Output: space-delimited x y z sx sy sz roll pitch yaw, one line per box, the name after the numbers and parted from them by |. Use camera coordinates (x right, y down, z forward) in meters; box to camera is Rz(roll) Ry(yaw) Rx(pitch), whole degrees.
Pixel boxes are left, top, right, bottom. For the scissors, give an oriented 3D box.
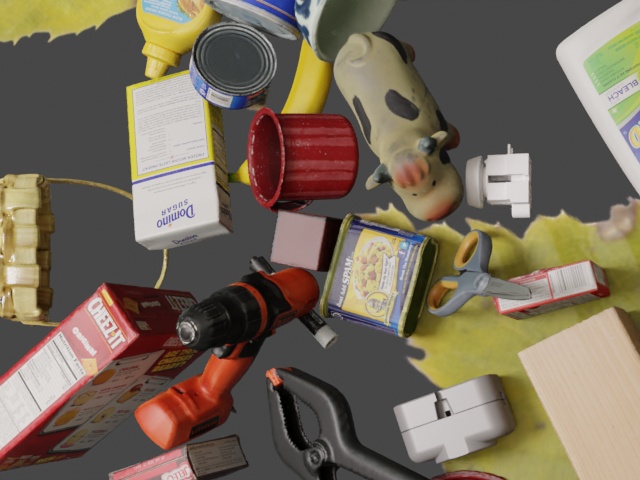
0.145 0.022 0.911 0.016 0.202 0.096 30 71 -12 | scissors

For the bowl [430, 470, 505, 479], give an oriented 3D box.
0.126 0.286 0.936 0.162 0.055 0.162 -3 82 22 | bowl

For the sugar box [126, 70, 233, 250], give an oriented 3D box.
-0.143 -0.083 1.085 0.093 0.048 0.176 -12 70 15 | sugar box

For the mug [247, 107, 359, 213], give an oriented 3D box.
-0.018 -0.070 1.012 0.093 0.081 0.117 -115 32 -41 | mug

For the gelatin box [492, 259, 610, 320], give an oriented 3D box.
0.200 0.043 0.926 0.089 0.073 0.030 -16 77 21 | gelatin box

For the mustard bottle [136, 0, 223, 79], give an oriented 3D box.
-0.141 -0.259 1.118 0.096 0.058 0.191 22 92 24 | mustard bottle

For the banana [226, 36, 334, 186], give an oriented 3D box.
-0.031 -0.129 1.066 0.070 0.037 0.198 35 97 23 | banana

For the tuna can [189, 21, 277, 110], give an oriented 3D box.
-0.088 -0.175 1.074 0.086 0.034 0.086 5 66 -12 | tuna can

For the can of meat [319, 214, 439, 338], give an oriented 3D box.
0.056 0.035 0.998 0.084 0.057 0.102 15 90 22 | can of meat

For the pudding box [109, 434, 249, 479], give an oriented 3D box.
-0.134 0.221 1.023 0.090 0.113 0.039 -23 79 19 | pudding box

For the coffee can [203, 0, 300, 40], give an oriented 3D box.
-0.043 -0.283 1.055 0.103 0.102 0.140 23 92 24 | coffee can

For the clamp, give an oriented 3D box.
0.004 0.212 0.997 0.210 0.036 0.165 50 118 32 | clamp

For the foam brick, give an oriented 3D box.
-0.007 0.001 1.017 0.053 0.078 0.051 10 92 23 | foam brick

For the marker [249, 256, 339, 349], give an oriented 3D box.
-0.028 0.059 1.050 0.121 0.020 0.020 45 101 21 | marker

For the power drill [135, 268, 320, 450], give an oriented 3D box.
-0.096 0.110 0.983 0.057 0.184 0.188 47 121 18 | power drill

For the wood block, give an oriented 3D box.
0.256 0.167 0.878 0.091 0.090 0.206 -30 73 17 | wood block

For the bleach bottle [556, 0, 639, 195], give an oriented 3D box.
0.305 -0.082 0.905 0.103 0.068 0.251 -33 74 16 | bleach bottle

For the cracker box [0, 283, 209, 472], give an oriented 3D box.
-0.225 0.134 1.046 0.214 0.164 0.072 -41 72 13 | cracker box
